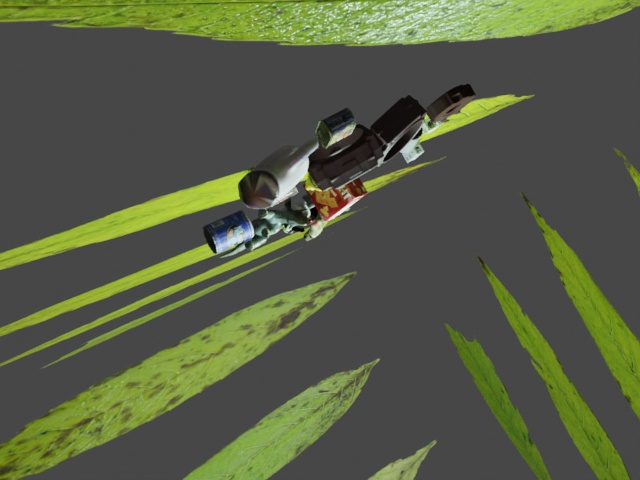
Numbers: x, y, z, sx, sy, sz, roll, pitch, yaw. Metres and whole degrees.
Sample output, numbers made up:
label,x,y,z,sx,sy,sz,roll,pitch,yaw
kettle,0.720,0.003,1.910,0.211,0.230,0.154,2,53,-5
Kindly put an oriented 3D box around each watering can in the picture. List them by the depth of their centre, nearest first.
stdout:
label,x,y,z,sx,sy,sz,roll,pitch,yaw
watering can,-0.129,-0.160,1.367,0.228,0.103,0.343,-46,10,-37

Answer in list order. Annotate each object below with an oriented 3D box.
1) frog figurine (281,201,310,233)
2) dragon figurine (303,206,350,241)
label,x,y,z,sx,sy,sz,roll,pitch,yaw
frog figurine,-0.097,-0.115,2.141,0.121,0.163,0.135,36,-34,-20
dragon figurine,0.006,-0.105,2.077,0.122,0.241,0.414,41,9,-6
